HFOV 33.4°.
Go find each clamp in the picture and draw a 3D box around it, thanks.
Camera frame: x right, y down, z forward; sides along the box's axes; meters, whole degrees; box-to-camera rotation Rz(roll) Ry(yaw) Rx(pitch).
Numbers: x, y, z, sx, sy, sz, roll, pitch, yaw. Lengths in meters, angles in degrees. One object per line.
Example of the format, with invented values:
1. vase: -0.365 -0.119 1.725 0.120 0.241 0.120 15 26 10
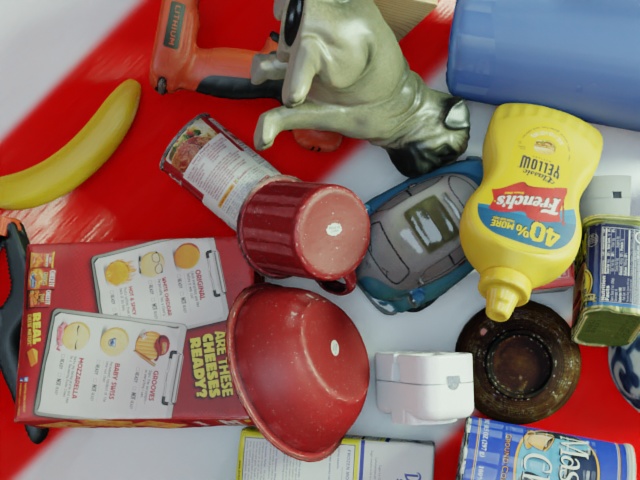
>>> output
1. clamp: -0.327 0.080 1.015 0.164 0.036 0.210 6 89 7

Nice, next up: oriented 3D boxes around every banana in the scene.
1. banana: -0.246 -0.079 1.012 0.198 0.037 0.069 -28 84 6

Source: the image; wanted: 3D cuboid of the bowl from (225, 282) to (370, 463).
1. bowl: -0.006 0.102 0.904 0.055 0.161 0.162 -27 83 31

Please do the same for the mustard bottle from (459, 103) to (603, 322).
1. mustard bottle: 0.165 -0.019 0.867 0.096 0.058 0.191 18 61 4

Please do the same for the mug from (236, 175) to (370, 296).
1. mug: -0.006 0.001 0.915 0.093 0.082 0.117 -40 116 -26

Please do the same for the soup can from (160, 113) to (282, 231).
1. soup can: -0.086 -0.059 0.974 0.102 0.068 0.068 40 93 7

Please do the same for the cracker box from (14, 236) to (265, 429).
1. cracker box: -0.159 0.086 0.964 0.214 0.072 0.164 -2 75 7

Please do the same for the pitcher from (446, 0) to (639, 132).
1. pitcher: 0.235 -0.169 0.902 0.243 0.145 0.149 9 82 11

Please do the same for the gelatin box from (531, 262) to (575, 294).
1. gelatin box: 0.178 0.031 0.922 0.073 0.089 0.030 -6 84 7

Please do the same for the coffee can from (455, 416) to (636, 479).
1. coffee can: 0.186 0.212 0.905 0.140 0.102 0.103 9 88 8

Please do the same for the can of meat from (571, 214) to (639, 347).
1. can of meat: 0.243 0.037 0.896 0.057 0.102 0.084 5 68 7

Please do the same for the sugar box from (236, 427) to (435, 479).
1. sugar box: 0.013 0.221 0.958 0.176 0.048 0.093 4 86 5

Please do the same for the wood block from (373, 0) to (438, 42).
1. wood block: 0.044 -0.288 0.925 0.090 0.091 0.206 6 76 -20

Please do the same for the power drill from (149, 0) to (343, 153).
1. power drill: -0.052 -0.183 0.961 0.187 0.057 0.184 11 81 -6
